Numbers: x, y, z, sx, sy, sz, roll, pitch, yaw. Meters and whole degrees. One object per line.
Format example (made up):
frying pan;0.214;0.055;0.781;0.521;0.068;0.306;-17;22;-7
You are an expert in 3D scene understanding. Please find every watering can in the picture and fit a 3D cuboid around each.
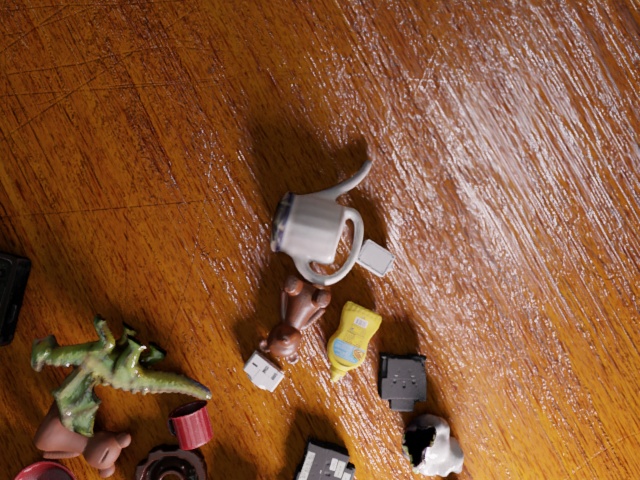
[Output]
watering can;0.004;-0.064;1.272;0.224;0.102;0.353;15;71;-1

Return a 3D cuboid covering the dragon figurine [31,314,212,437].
dragon figurine;-0.478;0.327;1.174;0.411;0.121;0.245;36;75;3

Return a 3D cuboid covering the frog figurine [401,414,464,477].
frog figurine;0.278;0.495;1.240;0.158;0.122;0.139;24;74;-37
